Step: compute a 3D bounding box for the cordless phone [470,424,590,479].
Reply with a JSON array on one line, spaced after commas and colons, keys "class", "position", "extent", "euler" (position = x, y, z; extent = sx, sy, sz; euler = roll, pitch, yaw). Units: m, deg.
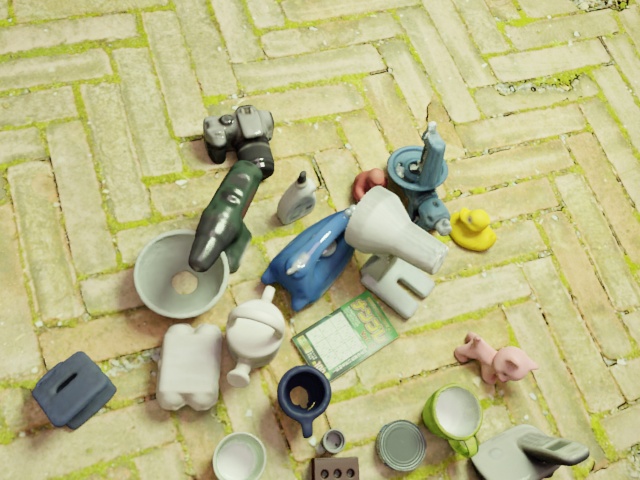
[{"class": "cordless phone", "position": [0.351, 0.369, 0.961], "extent": [0.148, 0.185, 0.094], "euler": [-23, 74, -16]}]

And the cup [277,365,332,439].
[{"class": "cup", "position": [-0.029, 0.281, 0.984], "extent": [0.092, 0.095, 0.118], "euler": [-4, 70, -10]}]

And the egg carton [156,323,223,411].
[{"class": "egg carton", "position": [-0.225, 0.218, 0.991], "extent": [0.107, 0.069, 0.150], "euler": [3, 69, -8]}]

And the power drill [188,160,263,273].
[{"class": "power drill", "position": [-0.167, -0.018, 1.016], "extent": [0.075, 0.208, 0.230], "euler": [20, 68, 0]}]

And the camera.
[{"class": "camera", "position": [-0.151, -0.190, 1.142], "extent": [0.143, 0.101, 0.137], "euler": [-13, 72, -13]}]

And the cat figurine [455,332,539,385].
[{"class": "cat figurine", "position": [0.327, 0.217, 1.052], "extent": [0.127, 0.117, 0.067], "euler": [37, 68, 6]}]

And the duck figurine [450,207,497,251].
[{"class": "duck figurine", "position": [0.317, -0.029, 1.162], "extent": [0.104, 0.086, 0.077], "euler": [33, 68, 5]}]

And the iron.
[{"class": "iron", "position": [0.010, 0.004, 1.071], "extent": [0.118, 0.141, 0.259], "euler": [40, 69, 7]}]

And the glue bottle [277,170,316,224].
[{"class": "glue bottle", "position": [-0.039, -0.087, 1.081], "extent": [0.078, 0.173, 0.037], "euler": [-27, 75, -17]}]

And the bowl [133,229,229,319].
[{"class": "bowl", "position": [-0.248, 0.069, 1.042], "extent": [0.167, 0.074, 0.167], "euler": [3, 69, -8]}]

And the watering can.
[{"class": "watering can", "position": [-0.109, 0.160, 0.965], "extent": [0.101, 0.194, 0.173], "euler": [-2, 70, -9]}]

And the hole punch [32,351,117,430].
[{"class": "hole punch", "position": [-0.409, 0.246, 0.940], "extent": [0.101, 0.091, 0.109], "euler": [43, 69, 8]}]

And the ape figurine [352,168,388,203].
[{"class": "ape figurine", "position": [0.105, -0.113, 1.158], "extent": [0.078, 0.092, 0.076], "euler": [-13, 72, -13]}]

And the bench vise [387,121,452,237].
[{"class": "bench vise", "position": [0.218, -0.121, 1.109], "extent": [0.122, 0.219, 0.207], "euler": [-35, 78, -19]}]

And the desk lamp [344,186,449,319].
[{"class": "desk lamp", "position": [0.139, 0.021, 1.046], "extent": [0.203, 0.213, 0.118], "euler": [39, 69, 7]}]
